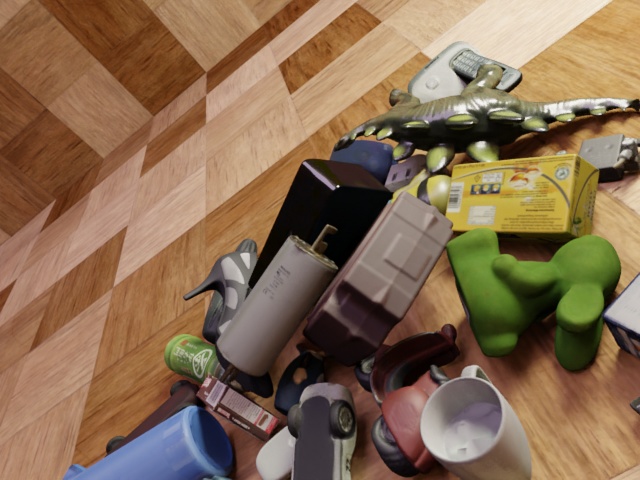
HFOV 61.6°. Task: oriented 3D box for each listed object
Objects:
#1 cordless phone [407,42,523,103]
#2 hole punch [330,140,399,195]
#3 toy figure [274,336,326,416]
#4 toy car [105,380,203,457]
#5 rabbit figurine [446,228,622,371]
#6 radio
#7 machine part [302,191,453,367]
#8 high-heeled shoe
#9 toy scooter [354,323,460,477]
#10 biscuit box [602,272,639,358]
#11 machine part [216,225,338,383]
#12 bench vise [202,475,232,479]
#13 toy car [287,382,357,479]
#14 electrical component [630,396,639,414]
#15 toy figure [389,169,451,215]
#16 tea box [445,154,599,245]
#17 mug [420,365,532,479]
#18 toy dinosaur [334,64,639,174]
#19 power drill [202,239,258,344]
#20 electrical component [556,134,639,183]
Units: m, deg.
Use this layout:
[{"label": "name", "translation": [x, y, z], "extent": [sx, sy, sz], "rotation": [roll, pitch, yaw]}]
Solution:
[{"label": "cordless phone", "translation": [0.257, -0.265, 0.949], "extent": [0.146, 0.088, 0.184], "rotation": [-41, 36, 2]}, {"label": "hole punch", "translation": [0.076, -0.128, 0.980], "extent": [0.116, 0.092, 0.142], "rotation": [-16, 37, 31]}, {"label": "toy figure", "translation": [-0.015, 0.170, 0.750], "extent": [0.064, 0.058, 0.154], "rotation": [-32, 29, 58]}, {"label": "toy car", "translation": [-0.271, 0.312, 0.869], "extent": [0.202, 0.053, 0.089], "rotation": [-43, 27, -8]}, {"label": "rabbit figurine", "translation": [0.238, 0.048, 0.570], "extent": [0.170, 0.121, 0.159], "rotation": [-19, 40, 9]}, {"label": "radio", "translation": [-0.002, -0.002, 0.777], "extent": [0.073, 0.131, 0.229], "rotation": [48, 125, 31]}, {"label": "machine part", "translation": [0.068, 0.050, 0.680], "extent": [0.201, 0.087, 0.201], "rotation": [-54, -4, -24]}, {"label": "high-heeled shoe", "translation": [-0.100, 0.116, 0.811], "extent": [0.145, 0.086, 0.249], "rotation": [-27, 56, -28]}, {"label": "toy scooter", "translation": [0.113, 0.163, 0.604], "extent": [0.135, 0.075, 0.184], "rotation": [-38, 27, 11]}, {"label": "biscuit box", "translation": [0.360, 0.027, 0.503], "extent": [0.202, 0.062, 0.059], "rotation": [-45, 31, -5]}, {"label": "machine part", "translation": [-0.054, 0.083, 0.677], "extent": [0.243, 0.079, 0.079], "rotation": [-55, 31, 6]}, {"label": "bench vise", "translation": [-0.113, 0.374, 0.561], "extent": [0.241, 0.128, 0.223], "rotation": [-14, 40, 49]}, {"label": "toy car", "translation": [0.002, 0.262, 0.603], "extent": [0.074, 0.056, 0.202], "rotation": [-15, 57, 28]}, {"label": "electrical component", "translation": [0.305, 0.113, 0.460], "extent": [0.094, 0.063, 0.021], "rotation": [-39, 32, 9]}, {"label": "toy figure", "translation": [0.132, -0.030, 0.806], "extent": [0.180, 0.082, 0.089], "rotation": [-29, 30, 18]}, {"label": "tea box", "translation": [0.250, -0.048, 0.680], "extent": [0.170, 0.068, 0.098], "rotation": [5, 82, 49]}, {"label": "mug", "translation": [0.153, 0.182, 0.506], "extent": [0.081, 0.107, 0.110], "rotation": [-23, 32, 27]}, {"label": "toy dinosaur", "translation": [0.236, -0.179, 0.814], "extent": [0.472, 0.104, 0.199], "rotation": [-9, 33, 22]}, {"label": "power drill", "translation": [-0.112, 0.075, 0.951], "extent": [0.207, 0.085, 0.232], "rotation": [-7, 48, 38]}, {"label": "electrical component", "translation": [0.356, -0.104, 0.679], "extent": [0.102, 0.045, 0.078], "rotation": [3, 55, 49]}]
